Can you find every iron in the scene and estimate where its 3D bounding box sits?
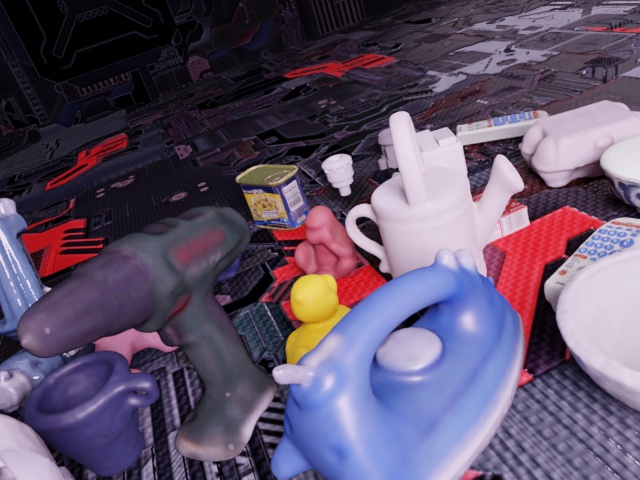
[{"bbox_3d":[0.072,0.082,0.436,0.259,0.142,0.118,-36,32,-31],"label":"iron"}]

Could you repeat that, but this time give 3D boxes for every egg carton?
[{"bbox_3d":[0.340,-0.124,0.734,0.150,0.069,0.107,-16,27,5],"label":"egg carton"}]

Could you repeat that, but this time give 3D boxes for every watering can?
[{"bbox_3d":[0.111,-0.039,0.580,0.173,0.194,0.100,-21,27,-4],"label":"watering can"}]

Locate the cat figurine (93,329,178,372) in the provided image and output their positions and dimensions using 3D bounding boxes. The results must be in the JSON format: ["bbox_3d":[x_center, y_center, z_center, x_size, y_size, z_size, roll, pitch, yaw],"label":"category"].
[{"bbox_3d":[-0.211,0.081,0.642,0.067,0.118,0.128,4,35,38],"label":"cat figurine"}]

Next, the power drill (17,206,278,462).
[{"bbox_3d":[-0.116,0.080,0.483,0.075,0.209,0.230,-4,30,26],"label":"power drill"}]

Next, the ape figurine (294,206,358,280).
[{"bbox_3d":[0.006,0.002,0.682,0.077,0.092,0.076,11,39,44],"label":"ape figurine"}]

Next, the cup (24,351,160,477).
[{"bbox_3d":[-0.183,0.158,0.506,0.117,0.095,0.091,-12,28,13],"label":"cup"}]

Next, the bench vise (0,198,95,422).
[{"bbox_3d":[-0.287,0.072,0.594,0.121,0.220,0.206,-26,28,-13],"label":"bench vise"}]

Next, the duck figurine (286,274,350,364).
[{"bbox_3d":[-0.004,0.077,0.554,0.077,0.086,0.105,-5,30,26],"label":"duck figurine"}]

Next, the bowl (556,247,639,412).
[{"bbox_3d":[0.259,0.074,0.406,0.167,0.075,0.167,-15,27,8],"label":"bowl"}]

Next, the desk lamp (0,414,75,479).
[{"bbox_3d":[-0.232,0.173,0.375,0.118,0.214,0.202,-35,31,-28],"label":"desk lamp"}]

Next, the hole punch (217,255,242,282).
[{"bbox_3d":[-0.167,0.005,0.789,0.108,0.091,0.101,-13,27,10],"label":"hole punch"}]
